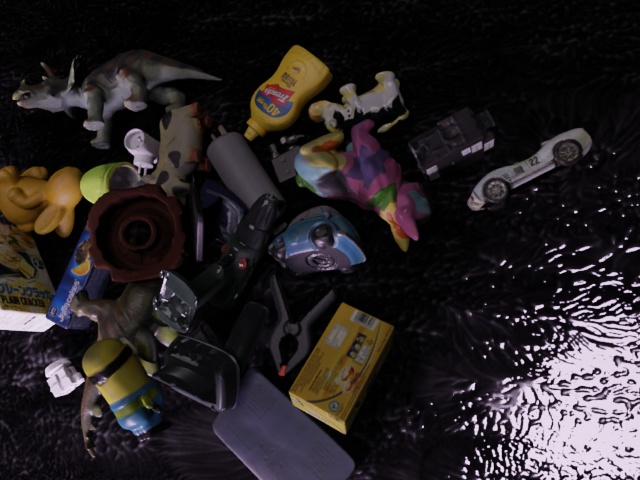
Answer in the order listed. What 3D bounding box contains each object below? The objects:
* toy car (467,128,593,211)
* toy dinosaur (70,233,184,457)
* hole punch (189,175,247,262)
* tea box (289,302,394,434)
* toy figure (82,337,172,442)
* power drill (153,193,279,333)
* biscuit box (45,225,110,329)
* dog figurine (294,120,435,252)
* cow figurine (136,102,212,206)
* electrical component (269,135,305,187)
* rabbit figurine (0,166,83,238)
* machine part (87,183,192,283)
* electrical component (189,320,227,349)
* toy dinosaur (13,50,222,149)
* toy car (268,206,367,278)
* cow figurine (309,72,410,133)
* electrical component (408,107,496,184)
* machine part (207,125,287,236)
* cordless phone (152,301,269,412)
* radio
[{"bbox_3d":[0.321,-0.104,0.833,0.202,0.073,0.056,-28,76,9],"label":"toy car"},{"bbox_3d":[-0.346,0.149,0.971,0.199,0.105,0.471,28,93,17],"label":"toy dinosaur"},{"bbox_3d":[-0.185,-0.037,0.951,0.092,0.142,0.116,-9,44,-20],"label":"hole punch"},{"bbox_3d":[0.037,0.194,0.829,0.098,0.068,0.169,25,62,21],"label":"tea box"},{"bbox_3d":[-0.314,0.241,0.876,0.082,0.089,0.180,-27,89,4],"label":"toy figure"},{"bbox_3d":[-0.163,0.041,0.857,0.086,0.207,0.232,34,126,7],"label":"power drill"},{"bbox_3d":[-0.450,0.071,1.038,0.059,0.062,0.202,20,85,21],"label":"biscuit box"},{"bbox_3d":[0.079,-0.075,0.877,0.191,0.108,0.219,-24,76,-14],"label":"dog figurine"},{"bbox_3d":[-0.275,-0.154,1.019,0.127,0.085,0.195,-6,74,17],"label":"cow figurine"},{"bbox_3d":[-0.049,-0.142,0.969,0.078,0.045,0.102,-19,74,11],"label":"electrical component"},{"bbox_3d":[-0.547,-0.086,1.070,0.173,0.122,0.162,-16,80,13],"label":"rabbit figurine"},{"bbox_3d":[-0.308,-0.009,0.922,0.179,0.056,0.179,0,79,2],"label":"machine part"},{"bbox_3d":[-0.189,0.207,0.939,0.075,0.047,0.119,-39,69,7],"label":"electrical component"},{"bbox_3d":[-0.391,-0.314,1.077,0.405,0.131,0.192,-17,75,7],"label":"toy dinosaur"},{"bbox_3d":[-0.002,-0.003,0.905,0.162,0.109,0.103,-12,51,30],"label":"toy car"},{"bbox_3d":[0.067,-0.221,0.941,0.167,0.068,0.098,-18,80,14],"label":"cow figurine"},{"bbox_3d":[0.213,-0.151,0.854,0.134,0.115,0.058,-27,77,10],"label":"electrical component"},{"bbox_3d":[-0.134,-0.109,0.971,0.079,0.079,0.243,-36,72,7],"label":"machine part"},{"bbox_3d":[-0.172,0.173,0.882,0.147,0.088,0.184,11,65,34],"label":"cordless phone"},{"bbox_3d":[-0.054,0.320,0.863,0.230,0.073,0.131,37,92,22],"label":"radio"}]
